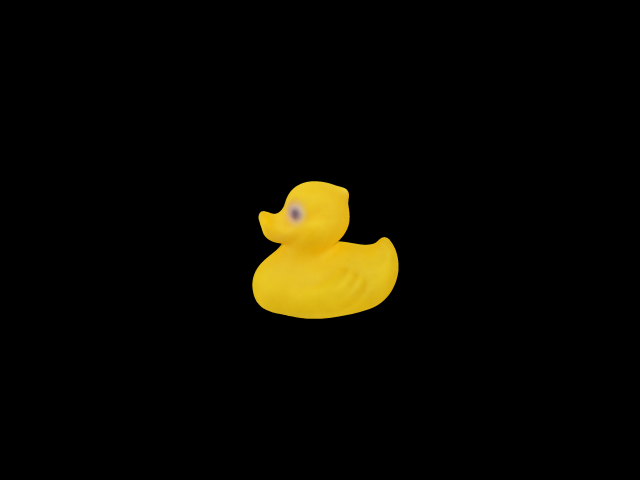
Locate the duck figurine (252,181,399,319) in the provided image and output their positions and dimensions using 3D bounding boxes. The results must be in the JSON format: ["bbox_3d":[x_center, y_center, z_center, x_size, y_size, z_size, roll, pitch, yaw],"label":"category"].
[{"bbox_3d":[0.004,0.001,0.400,0.104,0.086,0.077,-2,24,-5],"label":"duck figurine"}]
